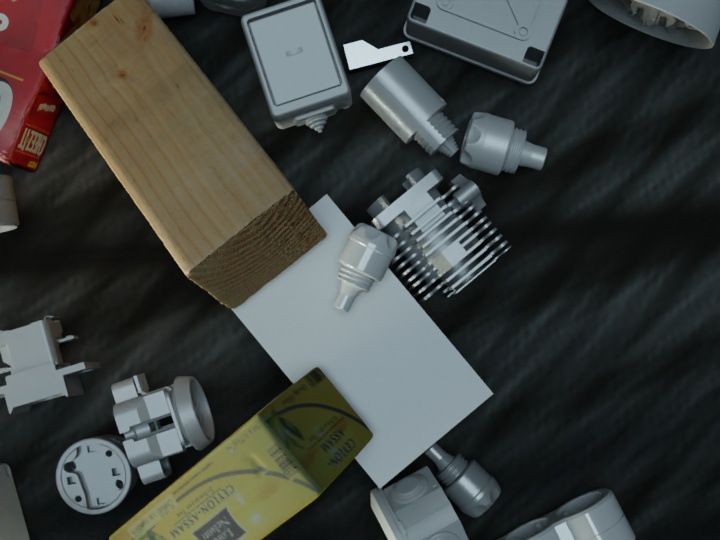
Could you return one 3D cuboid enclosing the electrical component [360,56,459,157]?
[{"bbox_3d":[0.043,-0.117,0.811,0.043,0.043,0.081,-43,88,-1],"label":"electrical component"}]

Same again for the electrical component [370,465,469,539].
[{"bbox_3d":[0.044,0.187,0.784,0.051,0.080,0.080,-28,88,-5],"label":"electrical component"}]

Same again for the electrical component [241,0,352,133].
[{"bbox_3d":[-0.045,-0.150,0.805,0.062,0.061,0.096,-18,88,0],"label":"electrical component"}]

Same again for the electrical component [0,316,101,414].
[{"bbox_3d":[-0.244,0.071,0.811,0.081,0.042,0.063,-17,84,0],"label":"electrical component"}]

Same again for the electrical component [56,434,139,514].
[{"bbox_3d":[-0.193,0.150,0.804,0.055,0.047,0.055,0,88,1],"label":"electrical component"}]

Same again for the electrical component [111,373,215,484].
[{"bbox_3d":[-0.144,0.112,0.800,0.057,0.058,0.078,-19,88,3],"label":"electrical component"}]

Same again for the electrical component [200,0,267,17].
[{"bbox_3d":[-0.091,-0.243,0.809,0.054,0.059,0.095,12,88,1],"label":"electrical component"}]

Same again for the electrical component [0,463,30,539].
[{"bbox_3d":[-0.285,0.203,0.774,0.056,0.109,0.108,-16,88,3],"label":"electrical component"}]

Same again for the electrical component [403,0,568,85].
[{"bbox_3d":[0.101,-0.210,0.807,0.109,0.056,0.108,22,89,2],"label":"electrical component"}]

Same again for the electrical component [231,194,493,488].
[{"bbox_3d":[-0.004,0.051,0.798,0.105,0.060,0.186,-40,88,-1],"label":"electrical component"}]

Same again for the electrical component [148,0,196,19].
[{"bbox_3d":[-0.151,-0.210,0.820,0.046,0.040,0.040,-7,88,-5],"label":"electrical component"}]

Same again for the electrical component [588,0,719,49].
[{"bbox_3d":[0.219,-0.198,0.784,0.099,0.099,0.064,26,83,2],"label":"electrical component"}]

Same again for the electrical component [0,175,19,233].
[{"bbox_3d":[-0.331,-0.058,0.810,0.138,0.052,0.073,-10,88,1],"label":"electrical component"}]

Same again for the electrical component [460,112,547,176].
[{"bbox_3d":[0.109,-0.092,0.809,0.062,0.043,0.043,16,88,1],"label":"electrical component"}]

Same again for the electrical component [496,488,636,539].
[{"bbox_3d":[0.141,0.225,0.794,0.138,0.052,0.073,-27,88,0],"label":"electrical component"}]

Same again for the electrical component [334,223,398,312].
[{"bbox_3d":[0.000,0.000,0.751,0.035,0.035,0.061,27,91,2],"label":"electrical component"}]

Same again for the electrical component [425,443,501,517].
[{"bbox_3d":[0.074,0.154,0.806,0.061,0.035,0.035,44,89,4],"label":"electrical component"}]
